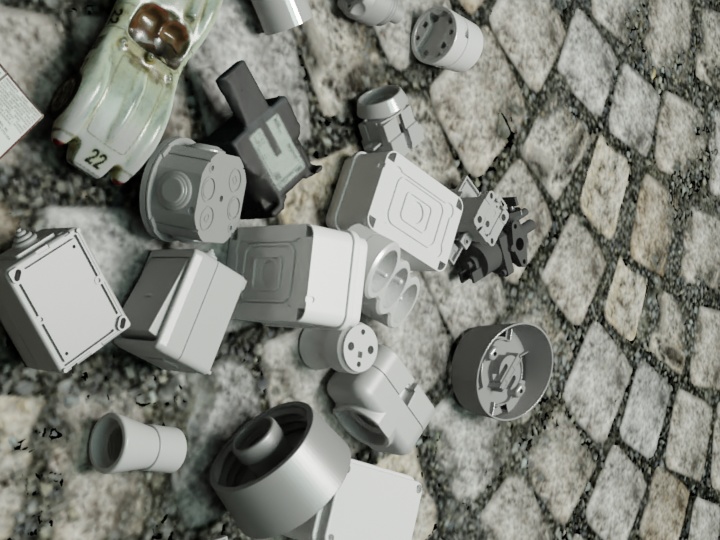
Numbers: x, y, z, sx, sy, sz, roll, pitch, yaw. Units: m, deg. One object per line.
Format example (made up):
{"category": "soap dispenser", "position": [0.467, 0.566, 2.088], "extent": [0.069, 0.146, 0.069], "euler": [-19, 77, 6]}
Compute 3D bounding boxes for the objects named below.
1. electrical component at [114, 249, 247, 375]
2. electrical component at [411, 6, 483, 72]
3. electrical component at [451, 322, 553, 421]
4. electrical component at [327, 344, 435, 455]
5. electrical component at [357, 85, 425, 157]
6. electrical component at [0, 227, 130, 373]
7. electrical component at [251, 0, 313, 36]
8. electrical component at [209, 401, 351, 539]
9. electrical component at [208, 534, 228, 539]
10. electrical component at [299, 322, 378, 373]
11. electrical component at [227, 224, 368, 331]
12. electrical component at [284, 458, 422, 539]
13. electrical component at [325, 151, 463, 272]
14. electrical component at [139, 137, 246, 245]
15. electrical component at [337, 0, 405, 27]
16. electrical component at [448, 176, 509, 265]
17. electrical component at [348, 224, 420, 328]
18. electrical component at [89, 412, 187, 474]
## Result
{"category": "electrical component", "position": [-0.136, 0.023, 0.809], "extent": [0.061, 0.062, 0.096], "euler": [35, 67, -39]}
{"category": "electrical component", "position": [0.085, -0.219, 1.029], "extent": [0.047, 0.055, 0.055], "euler": [9, 84, -48]}
{"category": "electrical component", "position": [0.141, 0.101, 1.078], "extent": [0.099, 0.064, 0.099], "euler": [0, 91, -44]}
{"category": "electrical component", "position": [0.017, 0.119, 0.964], "extent": [0.059, 0.054, 0.095], "euler": [-53, 124, -30]}
{"category": "electrical component", "position": [0.025, -0.134, 0.977], "extent": [0.066, 0.048, 0.055], "euler": [-43, 126, -35]}
{"category": "electrical component", "position": [-0.214, 0.014, 0.733], "extent": [0.062, 0.061, 0.096], "euler": [-40, 116, -36]}
{"category": "electrical component", "position": [-0.073, -0.238, 0.881], "extent": [0.043, 0.043, 0.081], "euler": [-39, 116, -37]}
{"category": "electrical component", "position": [-0.068, 0.150, 0.848], "extent": [0.108, 0.108, 0.060], "euler": [-49, 116, -32]}
{"category": "electrical component", "position": [-0.111, 0.253, 0.835], "extent": [0.042, 0.064, 0.081], "euler": [-8, 96, -43]}
{"category": "electrical component", "position": [-0.018, 0.066, 0.929], "extent": [0.045, 0.055, 0.045], "euler": [0, 91, -44]}
{"category": "electrical component", "position": [-0.052, 0.006, 0.855], "extent": [0.057, 0.113, 0.078], "euler": [11, 83, -41]}
{"category": "electrical component", "position": [-0.006, 0.208, 0.941], "extent": [0.113, 0.057, 0.078], "euler": [25, 73, -42]}
{"category": "electrical component", "position": [0.031, -0.051, 0.975], "extent": [0.113, 0.057, 0.078], "euler": [31, 70, -40]}
{"category": "electrical component", "position": [-0.126, -0.058, 0.811], "extent": [0.080, 0.051, 0.080], "euler": [12, 90, -68]}
{"category": "electrical component", "position": [0.014, -0.239, 0.966], "extent": [0.062, 0.043, 0.043], "euler": [14, 81, -45]}
{"category": "electrical component", "position": [0.106, -0.049, 1.043], "extent": [0.042, 0.064, 0.081], "euler": [49, 58, -34]}
{"category": "electrical component", "position": [0.000, 0.000, 0.934], "extent": [0.052, 0.074, 0.138], "euler": [-58, 158, -10]}
{"category": "electrical component", "position": [-0.162, 0.131, 0.800], "extent": [0.065, 0.044, 0.044], "euler": [18, 78, -48]}
